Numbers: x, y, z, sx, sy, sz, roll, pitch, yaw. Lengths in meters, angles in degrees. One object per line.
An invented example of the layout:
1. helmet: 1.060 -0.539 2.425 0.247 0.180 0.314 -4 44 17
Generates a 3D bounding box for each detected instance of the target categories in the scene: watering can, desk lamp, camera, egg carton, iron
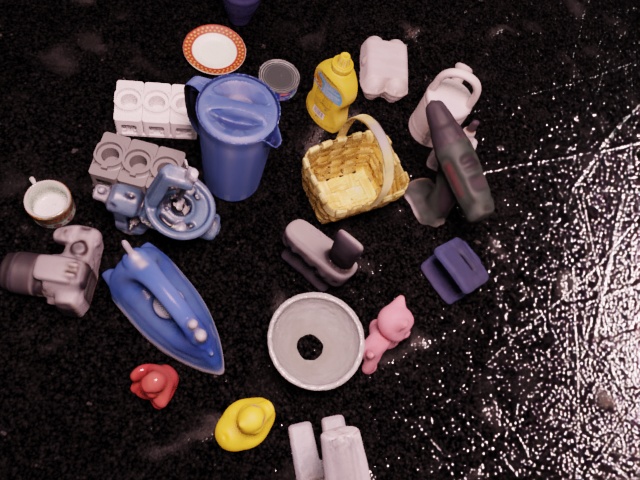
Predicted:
1. watering can: 0.259 -0.287 1.169 0.101 0.194 0.173 8 67 -9
2. desk lamp: 0.026 0.360 0.840 0.118 0.213 0.203 -8 70 -15
3. camera: -0.437 0.041 0.932 0.137 0.100 0.143 9 66 -8
4. egg carton: 0.138 -0.374 1.247 0.107 0.069 0.150 5 67 -10
5. iron: -0.238 0.108 0.926 0.119 0.141 0.258 -41 81 -23

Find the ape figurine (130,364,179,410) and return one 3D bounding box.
1. ape figurine: -0.260 0.226 0.899 0.076 0.092 0.078 -20 73 -19

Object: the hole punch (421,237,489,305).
1. hole punch: 0.262 0.050 1.088 0.101 0.091 0.108 -31 77 -22

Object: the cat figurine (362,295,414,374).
1. cat figurine: 0.114 0.162 0.994 0.067 0.117 0.128 41 66 6

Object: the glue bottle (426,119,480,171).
1. glue bottle: 0.277 -0.187 1.143 0.078 0.173 0.037 22 65 -2

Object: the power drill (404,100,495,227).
1. power drill: 0.233 -0.121 1.087 0.076 0.208 0.229 -23 74 -20

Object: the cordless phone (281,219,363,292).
1. cordless phone: 0.009 0.004 0.999 0.147 0.185 0.094 36 65 4

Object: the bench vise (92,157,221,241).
1. bench vise: -0.268 -0.060 0.945 0.208 0.219 0.121 -7 69 -15

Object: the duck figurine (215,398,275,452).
1. duck figurine: -0.116 0.290 0.908 0.105 0.086 0.077 -29 77 -21

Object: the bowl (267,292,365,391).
1. bowl: -0.011 0.179 0.983 0.167 0.074 0.167 5 67 -11

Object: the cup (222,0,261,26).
1. cup: -0.160 -0.514 1.225 0.118 0.095 0.091 -36 79 -23
